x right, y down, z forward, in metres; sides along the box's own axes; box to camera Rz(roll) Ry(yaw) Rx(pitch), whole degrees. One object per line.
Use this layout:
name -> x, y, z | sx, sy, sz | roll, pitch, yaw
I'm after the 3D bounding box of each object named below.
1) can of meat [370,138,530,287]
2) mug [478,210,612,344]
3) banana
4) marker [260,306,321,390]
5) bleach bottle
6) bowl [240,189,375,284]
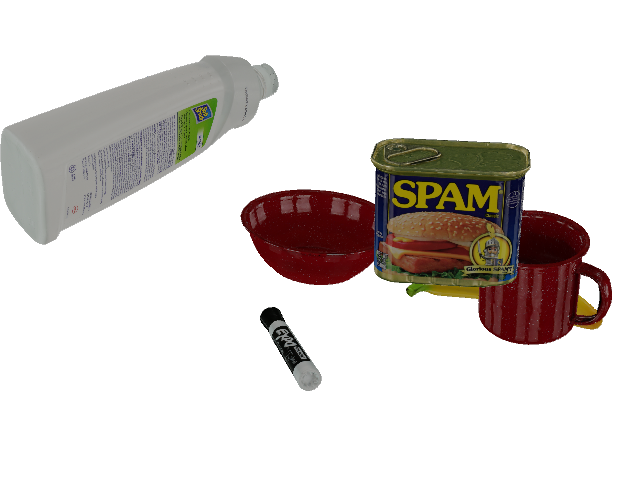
can of meat -> 0.084, -0.018, 0.707 | 0.102, 0.084, 0.057 | 4, 25, 8
mug -> 0.183, 0.035, 0.878 | 0.117, 0.081, 0.093 | 16, 35, 30
banana -> 0.191, 0.056, 1.105 | 0.198, 0.037, 0.069 | 8, 40, 13
marker -> -0.026, 0.084, 0.861 | 0.020, 0.020, 0.121 | 0, 21, -19
bleach bottle -> -0.141, -0.091, 0.899 | 0.250, 0.103, 0.068 | -28, 60, -32
bowl -> -0.004, 0.002, 1.113 | 0.162, 0.055, 0.162 | 4, 25, -2
